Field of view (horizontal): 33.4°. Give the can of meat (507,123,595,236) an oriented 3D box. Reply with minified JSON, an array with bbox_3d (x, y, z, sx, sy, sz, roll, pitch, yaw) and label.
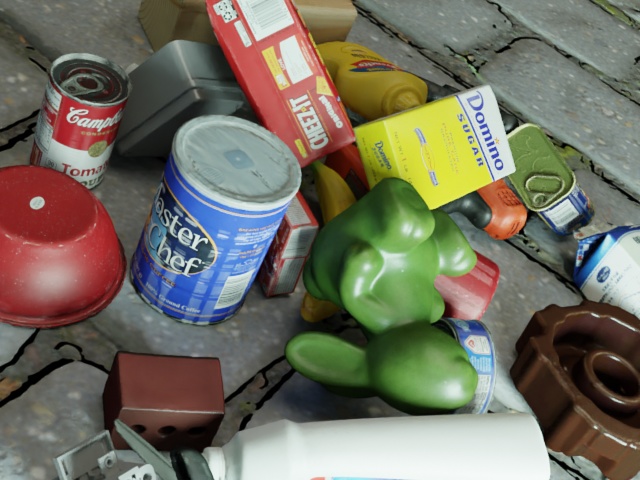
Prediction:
[{"bbox_3d":[0.239,-0.061,1.125,0.083,0.057,0.102,37,21,-52],"label":"can of meat"}]

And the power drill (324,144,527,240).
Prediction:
[{"bbox_3d":[0.098,-0.068,1.081,0.187,0.057,0.184,-10,49,-35],"label":"power drill"}]

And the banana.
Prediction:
[{"bbox_3d":[0.010,0.003,0.969,0.069,0.037,0.198,16,45,-20],"label":"banana"}]

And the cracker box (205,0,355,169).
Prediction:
[{"bbox_3d":[-0.039,-0.161,0.971,0.164,0.072,0.214,63,2,-13],"label":"cracker box"}]

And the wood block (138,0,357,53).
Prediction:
[{"bbox_3d":[-0.078,-0.245,1.153,0.205,0.090,0.091,-2,49,-31],"label":"wood block"}]

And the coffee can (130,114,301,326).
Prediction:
[{"bbox_3d":[-0.086,-0.015,0.856,0.102,0.140,0.103,15,41,-14],"label":"coffee can"}]

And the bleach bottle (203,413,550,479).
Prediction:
[{"bbox_3d":[0.032,0.169,0.771,0.250,0.103,0.068,2,50,-15],"label":"bleach bottle"}]

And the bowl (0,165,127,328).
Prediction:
[{"bbox_3d":[-0.226,-0.009,0.841,0.162,0.055,0.162,15,40,-14],"label":"bowl"}]

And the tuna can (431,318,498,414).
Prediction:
[{"bbox_3d":[0.110,0.107,0.876,0.033,0.086,0.086,6,44,-20],"label":"tuna can"}]

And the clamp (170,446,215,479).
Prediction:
[{"bbox_3d":[-0.045,0.235,0.650,0.210,0.036,0.164,29,66,-12],"label":"clamp"}]

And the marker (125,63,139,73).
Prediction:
[{"bbox_3d":[-0.144,-0.132,1.048,0.121,0.020,0.020,39,41,15],"label":"marker"}]

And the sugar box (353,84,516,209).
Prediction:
[{"bbox_3d":[0.111,-0.083,0.992,0.175,0.048,0.093,-24,100,-43],"label":"sugar box"}]

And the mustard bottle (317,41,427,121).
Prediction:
[{"bbox_3d":[0.056,-0.157,1.099,0.096,0.058,0.192,4,20,-24],"label":"mustard bottle"}]

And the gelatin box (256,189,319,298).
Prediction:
[{"bbox_3d":[-0.038,-0.006,0.913,0.030,0.089,0.073,-8,50,-28],"label":"gelatin box"}]

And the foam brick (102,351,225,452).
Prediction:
[{"bbox_3d":[-0.113,0.117,0.768,0.078,0.053,0.051,6,44,-22],"label":"foam brick"}]

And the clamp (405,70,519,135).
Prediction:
[{"bbox_3d":[0.148,-0.151,1.185,0.171,0.039,0.120,22,0,-1],"label":"clamp"}]

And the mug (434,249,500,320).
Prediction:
[{"bbox_3d":[0.100,0.048,0.942,0.081,0.093,0.117,30,70,-5],"label":"mug"}]

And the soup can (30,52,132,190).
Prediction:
[{"bbox_3d":[-0.206,-0.099,0.913,0.068,0.102,0.068,15,41,-14],"label":"soup can"}]

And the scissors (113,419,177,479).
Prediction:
[{"bbox_3d":[-0.067,0.204,0.691,0.201,0.016,0.096,34,47,-13],"label":"scissors"}]
